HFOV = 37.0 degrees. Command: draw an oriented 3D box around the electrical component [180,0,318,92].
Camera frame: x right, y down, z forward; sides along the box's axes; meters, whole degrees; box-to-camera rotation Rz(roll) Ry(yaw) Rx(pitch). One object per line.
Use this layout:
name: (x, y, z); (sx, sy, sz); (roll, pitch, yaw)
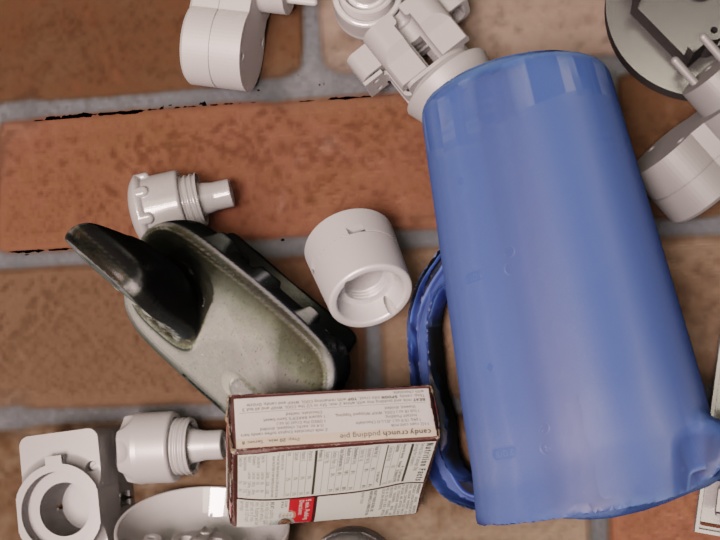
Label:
electrical component: (-0.060, -0.178, 0.665); (0.074, 0.052, 0.138); (9, 85, 10)

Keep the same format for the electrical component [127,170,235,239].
electrical component: (-0.109, -0.041, 0.663); (0.062, 0.048, 0.048); (-13, 82, 0)

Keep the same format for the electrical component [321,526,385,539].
electrical component: (-0.007, 0.179, 0.620); (0.055, 0.047, 0.055); (-1, 84, 9)

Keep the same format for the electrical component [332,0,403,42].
electrical component: (0.004, -0.166, 0.647); (0.043, 0.062, 0.043); (0, 82, 3)

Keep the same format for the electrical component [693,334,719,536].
electrical component: (0.232, 0.090, 0.583); (0.079, 0.063, 0.121); (8, 85, 10)

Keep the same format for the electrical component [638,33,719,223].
electrical component: (0.203, -0.095, 0.589); (0.138, 0.052, 0.073); (-41, 95, 25)

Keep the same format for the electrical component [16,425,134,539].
electrical component: (-0.170, 0.141, 0.646); (0.050, 0.056, 0.089); (-9, 83, 8)

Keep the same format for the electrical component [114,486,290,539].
electrical component: (-0.090, 0.165, 0.612); (0.099, 0.099, 0.064); (3, 90, 9)

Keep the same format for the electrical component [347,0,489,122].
electrical component: (0.041, -0.125, 0.641); (0.078, 0.058, 0.057); (-38, 77, 3)

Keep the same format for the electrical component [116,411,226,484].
electrical component: (-0.112, 0.106, 0.647); (0.062, 0.043, 0.043); (-4, 83, 7)

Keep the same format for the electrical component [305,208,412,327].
electrical component: (0.000, 0.000, 0.626); (0.055, 0.055, 0.047); (-27, 47, 5)
